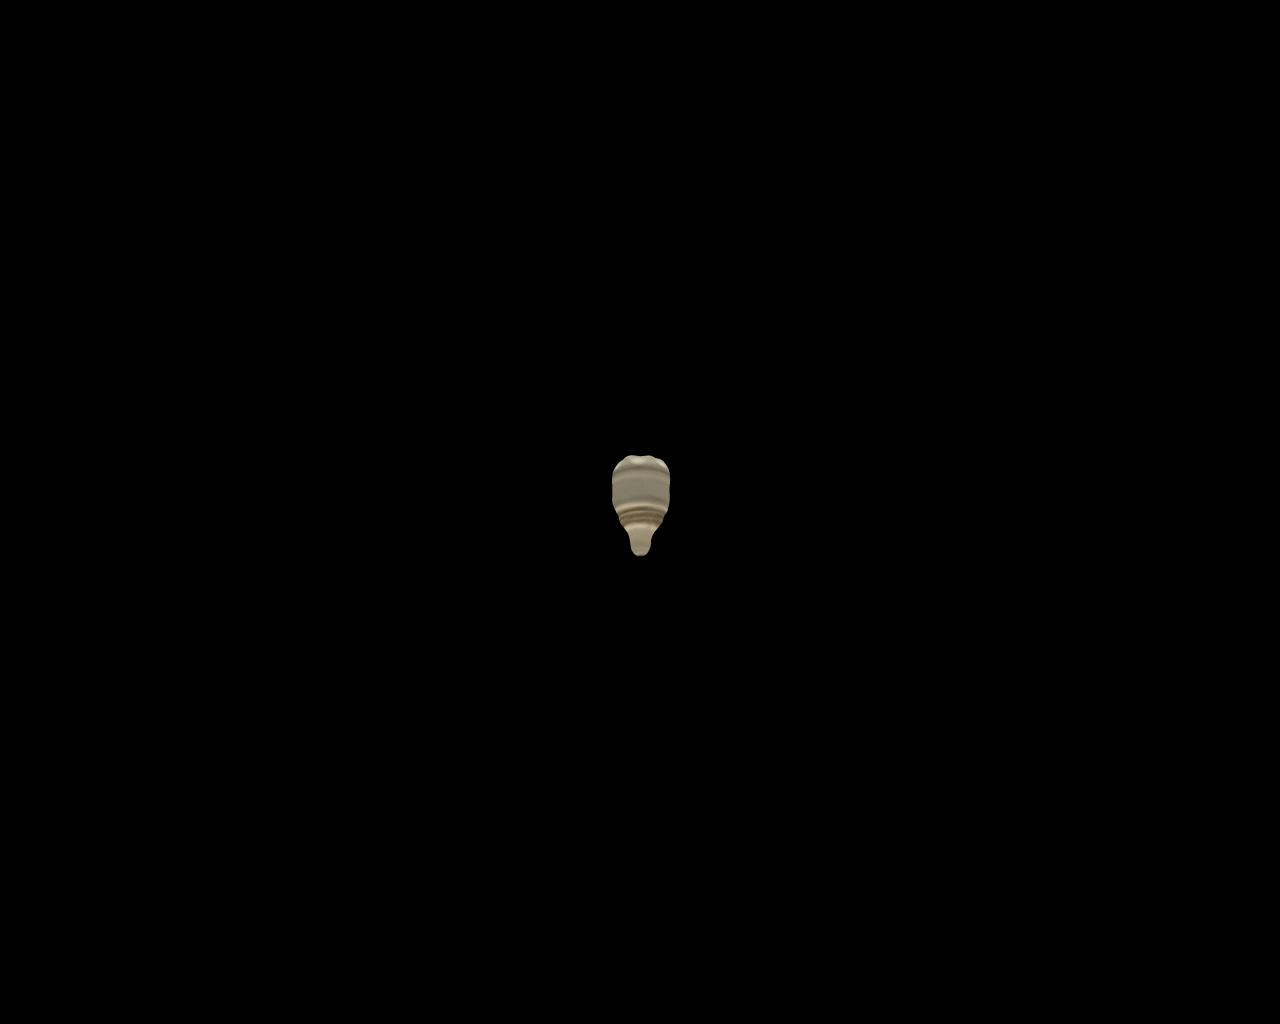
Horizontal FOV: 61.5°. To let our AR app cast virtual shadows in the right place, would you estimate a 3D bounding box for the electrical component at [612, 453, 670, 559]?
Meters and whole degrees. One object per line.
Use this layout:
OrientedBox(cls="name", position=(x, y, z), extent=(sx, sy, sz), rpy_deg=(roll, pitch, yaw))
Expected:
OrientedBox(cls="electrical component", position=(0.001, -0.003, 0.650), extent=(0.035, 0.061, 0.035), rpy_deg=(0, -18, 0))
